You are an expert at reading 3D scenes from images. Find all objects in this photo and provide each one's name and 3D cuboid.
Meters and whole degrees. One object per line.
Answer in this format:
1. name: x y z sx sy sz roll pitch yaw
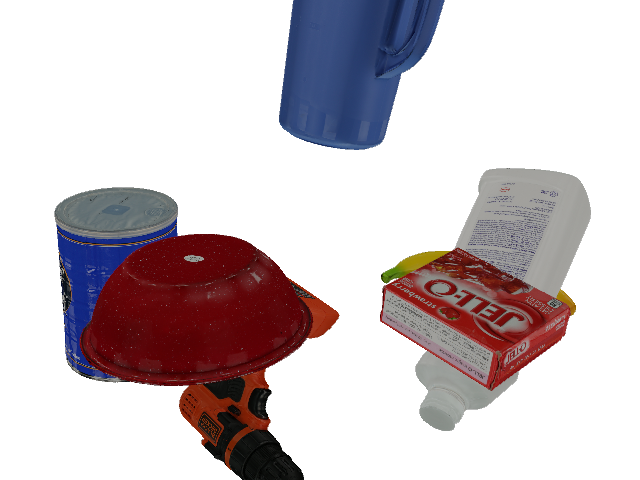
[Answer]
1. gelatin box: 0.092 0.044 0.642 0.089 0.030 0.073 30 39 35
2. banana: 0.165 0.043 1.106 0.198 0.037 0.069 8 39 11
3. bowl: -0.086 0.037 0.731 0.162 0.055 0.162 -2 22 1
4. power drill: -0.053 0.137 1.034 0.057 0.188 0.185 14 14 -46
5. bleach bottle: 0.136 0.046 0.869 0.103 0.068 0.250 5 47 35
6. coffee can: -0.173 0.037 0.925 0.103 0.140 0.103 1 23 -1
7. pitcher: 0.038 -0.212 1.022 0.145 0.243 0.149 11 19 0
